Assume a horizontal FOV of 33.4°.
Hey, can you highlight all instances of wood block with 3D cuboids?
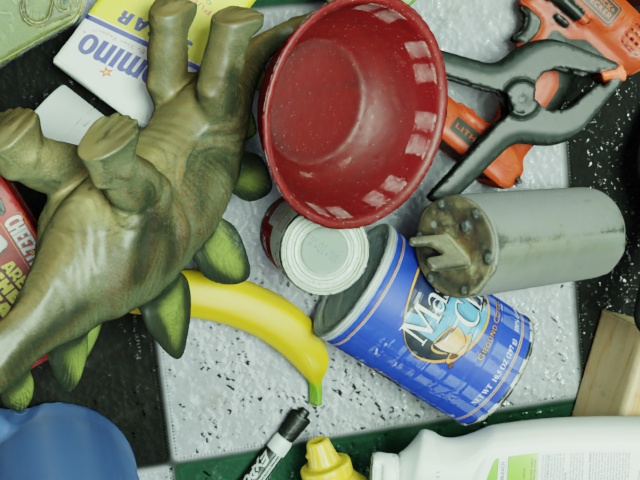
[{"bbox_3d":[0.263,0.174,0.888,0.090,0.090,0.206,14,95,-11],"label":"wood block"}]

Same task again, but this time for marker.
[{"bbox_3d":[-0.048,0.186,0.869,0.020,0.020,0.121,36,90,-13],"label":"marker"}]

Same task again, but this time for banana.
[{"bbox_3d":[-0.067,0.064,0.839,0.197,0.037,0.069,28,92,-13],"label":"banana"}]

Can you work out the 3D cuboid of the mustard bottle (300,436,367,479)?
[{"bbox_3d":[0.025,0.246,0.850,0.058,0.096,0.191,-18,101,-6],"label":"mustard bottle"}]

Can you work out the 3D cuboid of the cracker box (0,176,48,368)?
[{"bbox_3d":[-0.297,0.047,0.778,0.213,0.072,0.164,-30,103,-6],"label":"cracker box"}]

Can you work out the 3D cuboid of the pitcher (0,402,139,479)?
[{"bbox_3d":[-0.170,0.214,0.736,0.149,0.243,0.145,8,95,-18],"label":"pitcher"}]

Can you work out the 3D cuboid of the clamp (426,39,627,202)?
[{"bbox_3d":[0.138,-0.112,0.794,0.171,0.039,0.120,-24,102,-4],"label":"clamp"}]

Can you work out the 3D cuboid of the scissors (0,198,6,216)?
[{"bbox_3d":[-0.278,-0.093,0.744,0.202,0.016,0.096,22,77,18],"label":"scissors"}]

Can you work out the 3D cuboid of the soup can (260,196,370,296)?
[{"bbox_3d":[-0.005,0.001,0.808,0.068,0.102,0.068,-1,98,-11],"label":"soup can"}]

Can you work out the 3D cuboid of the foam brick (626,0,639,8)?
[{"bbox_3d":[0.255,-0.220,0.838,0.051,0.078,0.053,-45,105,-3],"label":"foam brick"}]

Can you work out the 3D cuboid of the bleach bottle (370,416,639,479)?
[{"bbox_3d":[0.164,0.174,0.803,0.251,0.068,0.102,4,92,0],"label":"bleach bottle"}]

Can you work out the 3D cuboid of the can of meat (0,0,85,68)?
[{"bbox_3d":[-0.218,-0.160,0.757,0.102,0.084,0.057,-31,102,-5],"label":"can of meat"}]

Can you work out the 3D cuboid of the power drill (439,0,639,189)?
[{"bbox_3d":[0.151,-0.149,0.839,0.184,0.057,0.187,39,90,-9],"label":"power drill"}]

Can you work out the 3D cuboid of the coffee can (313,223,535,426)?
[{"bbox_3d":[0.080,0.067,0.833,0.140,0.103,0.103,33,91,-13],"label":"coffee can"}]

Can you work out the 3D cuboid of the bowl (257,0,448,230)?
[{"bbox_3d":[0.013,-0.091,0.738,0.161,0.055,0.162,-13,113,-35],"label":"bowl"}]

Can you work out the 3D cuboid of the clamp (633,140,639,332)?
[{"bbox_3d":[0.300,-0.019,0.872,0.164,0.036,0.210,14,71,-43],"label":"clamp"}]

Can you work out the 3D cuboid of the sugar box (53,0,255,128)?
[{"bbox_3d":[-0.109,-0.174,0.795,0.093,0.048,0.176,36,89,-13],"label":"sugar box"}]
